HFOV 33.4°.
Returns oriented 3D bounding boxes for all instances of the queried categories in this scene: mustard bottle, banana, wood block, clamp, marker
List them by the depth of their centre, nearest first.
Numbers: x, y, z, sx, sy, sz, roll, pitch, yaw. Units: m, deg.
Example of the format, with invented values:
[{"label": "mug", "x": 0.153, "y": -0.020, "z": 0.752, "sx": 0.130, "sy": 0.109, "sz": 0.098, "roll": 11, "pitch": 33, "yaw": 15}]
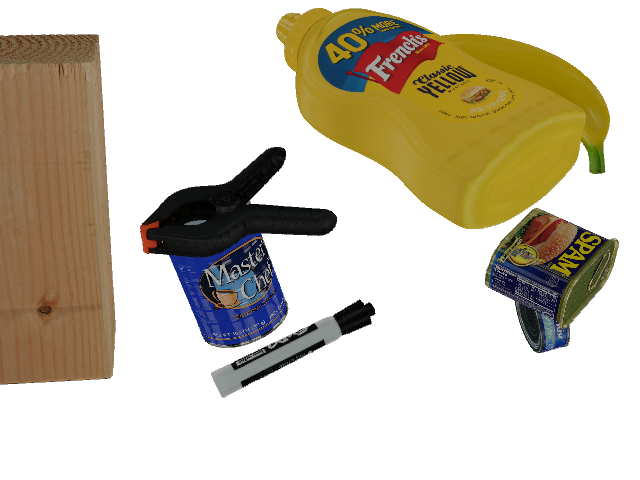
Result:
[{"label": "mustard bottle", "x": 0.043, "y": -0.082, "z": 0.591, "sx": 0.096, "sy": 0.058, "sz": 0.192, "roll": -32, "pitch": 50, "yaw": -29}, {"label": "wood block", "x": -0.182, "y": -0.021, "z": 0.681, "sx": 0.090, "sy": 0.206, "sz": 0.090, "roll": -2, "pitch": 22, "yaw": -9}, {"label": "marker", "x": -0.017, "y": 0.073, "z": 0.734, "sx": 0.121, "sy": 0.020, "sz": 0.020, "roll": -25, "pitch": 4, "yaw": -9}, {"label": "banana", "x": 0.142, "y": -0.117, "z": 0.804, "sx": 0.197, "sy": 0.069, "sz": 0.037, "roll": 22, "pitch": -3, "yaw": -7}, {"label": "clamp", "x": -0.082, "y": -0.033, "z": 0.966, "sx": 0.171, "sy": 0.039, "sz": 0.120, "roll": -11, "pitch": 38, "yaw": -14}]

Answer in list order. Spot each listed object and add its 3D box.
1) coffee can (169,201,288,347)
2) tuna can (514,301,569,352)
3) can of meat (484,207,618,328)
[{"label": "coffee can", "x": -0.104, "y": 0.030, "z": 1.159, "sx": 0.103, "sy": 0.140, "sz": 0.103, "roll": -14, "pitch": 28, "yaw": 8}, {"label": "tuna can", "x": 0.249, "y": 0.083, "z": 1.205, "sx": 0.033, "sy": 0.086, "sz": 0.086, "roll": -15, "pitch": 1, "yaw": -5}, {"label": "can of meat", "x": 0.214, "y": 0.022, "z": 0.990, "sx": 0.084, "sy": 0.057, "sz": 0.101, "roll": 27, "pitch": 47, "yaw": 28}]
